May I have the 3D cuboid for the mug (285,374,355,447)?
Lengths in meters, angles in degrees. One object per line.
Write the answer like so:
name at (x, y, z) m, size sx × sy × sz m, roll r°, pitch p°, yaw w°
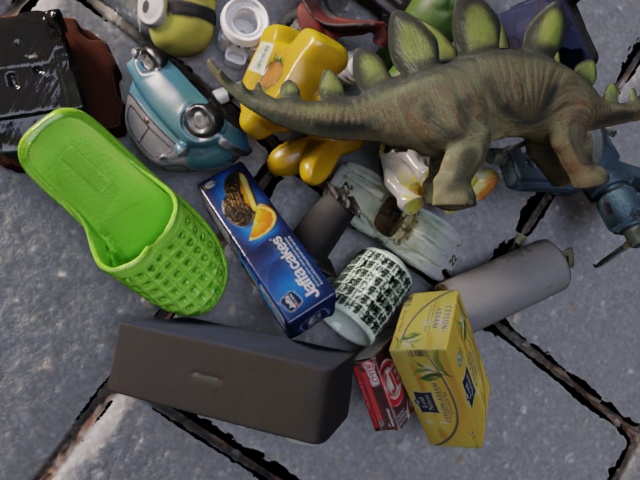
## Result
mug at (-0.019, 0.184, 0.635) m, size 0.109 × 0.081 × 0.107 m, roll 14°, pitch 91°, yaw -21°

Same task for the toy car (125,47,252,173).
toy car at (-0.162, -0.130, 0.600) m, size 0.161 × 0.109 × 0.103 m, roll 45°, pitch 98°, yaw 1°

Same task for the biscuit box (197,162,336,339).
biscuit box at (-0.060, 0.009, 0.595) m, size 0.063 × 0.059 × 0.203 m, roll -31°, pitch 66°, yaw -13°

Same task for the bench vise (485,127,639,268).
bench vise at (0.322, -0.084, 0.693) m, size 0.240 × 0.129 × 0.223 m, roll -1°, pitch 72°, yaw -23°

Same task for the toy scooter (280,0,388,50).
toy scooter at (0.031, -0.291, 0.620) m, size 0.135 × 0.075 × 0.183 m, roll 27°, pitch 119°, yaw 18°

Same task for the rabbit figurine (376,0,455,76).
rabbit figurine at (0.134, -0.211, 0.649) m, size 0.121 × 0.159 × 0.170 m, roll -3°, pitch 108°, yaw -16°

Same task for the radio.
radio at (-0.083, 0.134, 0.554) m, size 0.230 × 0.131 × 0.073 m, roll 9°, pitch 87°, yaw 18°

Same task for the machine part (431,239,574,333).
machine part at (0.237, 0.062, 0.705) m, size 0.243 × 0.079 × 0.079 m, roll -21°, pitch 94°, yaw -13°

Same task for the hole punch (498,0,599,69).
hole punch at (0.277, -0.249, 0.702) m, size 0.092 × 0.142 × 0.115 m, roll -36°, pitch 109°, yaw -8°

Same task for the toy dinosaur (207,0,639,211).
toy dinosaur at (0.135, -0.131, 0.535) m, size 0.472 × 0.105 × 0.198 m, roll -8°, pitch 95°, yaw -12°

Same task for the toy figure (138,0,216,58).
toy figure at (-0.151, -0.302, 0.617) m, size 0.089 × 0.082 × 0.180 m, roll 16°, pitch 82°, yaw -11°

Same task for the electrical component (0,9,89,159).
electrical component at (-0.295, -0.150, 0.530) m, size 0.115 × 0.058 × 0.134 m, roll -16°, pitch 90°, yaw -14°

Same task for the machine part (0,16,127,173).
machine part at (-0.301, -0.158, 0.587) m, size 0.179 × 0.056 × 0.179 m, roll 1°, pitch 87°, yaw -15°

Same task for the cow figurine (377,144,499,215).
cow figurine at (0.148, -0.086, 0.675) m, size 0.167 × 0.068 × 0.098 m, roll -4°, pitch 48°, yaw -40°

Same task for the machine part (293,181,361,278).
machine part at (-0.001, -0.002, 0.641) m, size 0.084 × 0.039 × 0.138 m, roll 27°, pitch 119°, yaw -7°

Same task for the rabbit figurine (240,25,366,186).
rabbit figurine at (-0.001, -0.145, 0.628) m, size 0.173 × 0.122 × 0.162 m, roll 17°, pitch 91°, yaw -46°

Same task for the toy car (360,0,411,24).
toy car at (0.059, -0.340, 0.686) m, size 0.202 × 0.053 × 0.089 m, roll 36°, pitch 77°, yaw -9°

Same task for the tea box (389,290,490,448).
tea box at (0.147, 0.154, 0.636) m, size 0.169 × 0.068 × 0.098 m, roll 65°, pitch 33°, yaw -30°

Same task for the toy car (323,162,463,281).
toy car at (0.095, -0.022, 0.682) m, size 0.201 × 0.056 × 0.073 m, roll 33°, pitch 81°, yaw -11°
